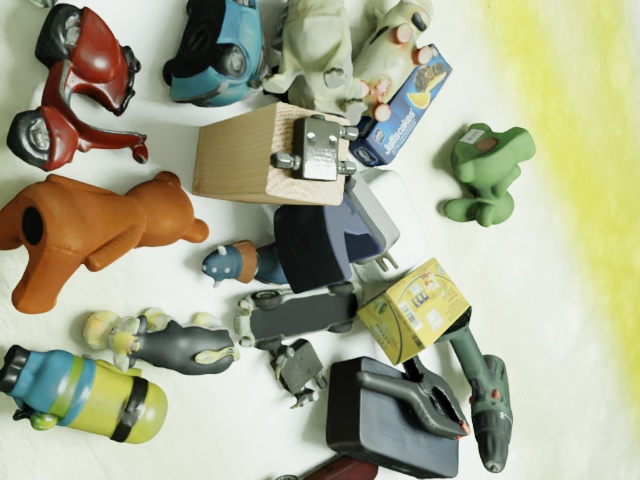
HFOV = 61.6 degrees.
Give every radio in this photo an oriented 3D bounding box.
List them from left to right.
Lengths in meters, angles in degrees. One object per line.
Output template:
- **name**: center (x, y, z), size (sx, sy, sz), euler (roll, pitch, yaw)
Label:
- **radio**: center (0.115, 0.272, 0.807), size (0.229, 0.073, 0.131), euler (29, 52, -30)

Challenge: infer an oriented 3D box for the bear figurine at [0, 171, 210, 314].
- **bear figurine**: center (-0.231, -0.012, 0.585), size (0.120, 0.132, 0.196), euler (55, 27, 13)

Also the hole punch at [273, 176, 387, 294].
- **hole punch**: center (-0.001, -0.002, 0.649), size (0.092, 0.142, 0.115), euler (-42, 102, -37)

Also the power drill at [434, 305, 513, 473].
- **power drill**: center (0.250, 0.220, 0.865), size (0.207, 0.086, 0.232), euler (56, 27, -6)

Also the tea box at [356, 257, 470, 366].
- **tea box**: center (0.141, 0.100, 0.790), size (0.169, 0.068, 0.098), euler (-21, 74, -52)

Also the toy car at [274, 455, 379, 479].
- **toy car**: center (0.005, 0.357, 0.780), size (0.202, 0.053, 0.089), euler (-13, 105, -36)

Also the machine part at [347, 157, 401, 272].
- **machine part**: center (0.029, -0.054, 0.704), size (0.079, 0.079, 0.243), euler (-41, 103, -24)

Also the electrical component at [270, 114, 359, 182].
- **electrical component**: center (-0.004, -0.088, 0.516), size (0.094, 0.021, 0.063), euler (0, 94, -32)

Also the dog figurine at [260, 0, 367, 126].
- **dog figurine**: center (0.002, -0.247, 0.667), size (0.121, 0.172, 0.190), euler (3, 75, 5)

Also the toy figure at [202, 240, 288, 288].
- **toy figure**: center (-0.082, 0.031, 0.702), size (0.154, 0.058, 0.064), euler (3, 86, -28)

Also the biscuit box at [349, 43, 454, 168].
- **biscuit box**: center (0.120, -0.202, 0.812), size (0.059, 0.063, 0.202), euler (42, 71, -26)

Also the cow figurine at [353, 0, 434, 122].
- **cow figurine**: center (0.096, -0.266, 0.771), size (0.085, 0.127, 0.195), euler (35, 89, -29)

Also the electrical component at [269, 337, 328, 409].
- **electrical component**: center (-0.031, 0.184, 0.750), size (0.078, 0.045, 0.102), euler (-28, 108, -26)

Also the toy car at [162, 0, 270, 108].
- **toy car**: center (-0.112, -0.222, 0.648), size (0.102, 0.109, 0.161), euler (32, 63, -53)

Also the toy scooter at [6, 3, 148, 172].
- **toy scooter**: center (-0.238, -0.149, 0.571), size (0.135, 0.075, 0.184), euler (19, 73, -37)

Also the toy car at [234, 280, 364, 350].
- **toy car**: center (-0.025, 0.099, 0.744), size (0.202, 0.056, 0.073), euler (-7, 103, -31)

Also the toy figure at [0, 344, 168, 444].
- **toy figure**: center (-0.253, 0.170, 0.580), size (0.180, 0.089, 0.082), euler (34, 83, -32)

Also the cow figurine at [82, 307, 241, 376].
- **cow figurine**: center (-0.181, 0.122, 0.619), size (0.167, 0.098, 0.068), euler (11, 94, -33)

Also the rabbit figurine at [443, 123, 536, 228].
- **rabbit figurine**: center (0.287, -0.086, 0.898), size (0.159, 0.121, 0.170), euler (-49, 131, -28)

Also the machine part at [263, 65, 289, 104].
- **machine part**: center (-0.017, -0.181, 0.741), size (0.138, 0.039, 0.084), euler (42, 77, -29)
